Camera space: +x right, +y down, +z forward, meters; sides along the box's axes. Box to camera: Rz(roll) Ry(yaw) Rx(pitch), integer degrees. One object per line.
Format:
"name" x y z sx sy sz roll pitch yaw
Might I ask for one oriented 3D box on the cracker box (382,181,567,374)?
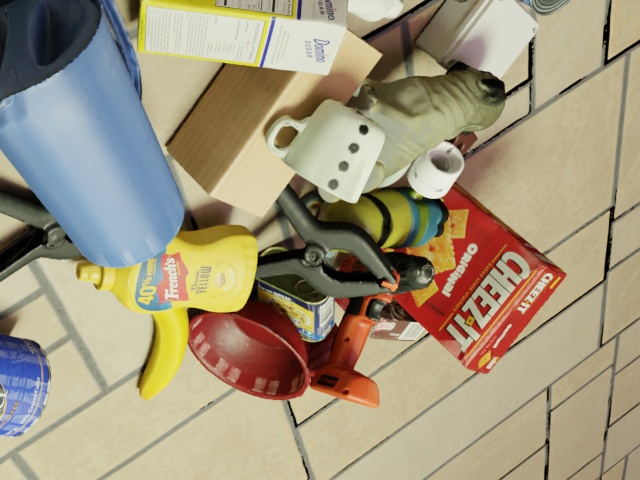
"cracker box" 0.176 0.038 1.353 0.072 0.214 0.164 19 111 -52

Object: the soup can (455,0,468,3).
"soup can" 0.177 -0.308 1.137 0.102 0.069 0.068 -35 143 -14

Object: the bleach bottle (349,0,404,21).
"bleach bottle" -0.002 -0.255 0.984 0.250 0.103 0.068 16 122 -49

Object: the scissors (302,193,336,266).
"scissors" -0.003 0.008 1.319 0.096 0.016 0.202 -10 132 -36

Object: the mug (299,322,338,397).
"mug" -0.023 0.146 1.386 0.081 0.093 0.117 -30 173 -27

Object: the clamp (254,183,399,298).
"clamp" -0.008 0.001 1.193 0.036 0.210 0.165 -70 175 -60

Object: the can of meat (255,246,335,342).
"can of meat" -0.030 0.067 1.278 0.057 0.102 0.084 -50 155 -35

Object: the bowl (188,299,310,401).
"bowl" -0.077 0.121 1.274 0.162 0.162 0.055 83 28 -48

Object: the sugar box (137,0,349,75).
"sugar box" -0.069 -0.192 0.933 0.176 0.048 0.093 4 162 -10

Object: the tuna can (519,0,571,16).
"tuna can" 0.259 -0.299 1.203 0.086 0.034 0.086 -27 142 -23

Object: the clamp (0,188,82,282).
"clamp" -0.264 -0.018 1.019 0.171 0.039 0.120 -24 145 -35

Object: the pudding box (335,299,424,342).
"pudding box" 0.079 0.092 1.419 0.113 0.090 0.039 13 118 -51

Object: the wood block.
"wood block" -0.048 -0.137 1.068 0.206 0.090 0.090 -53 144 11

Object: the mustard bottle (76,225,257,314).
"mustard bottle" -0.164 0.032 1.133 0.191 0.058 0.096 0 118 -31

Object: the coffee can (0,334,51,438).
"coffee can" -0.348 0.135 1.033 0.103 0.103 0.140 -53 143 12

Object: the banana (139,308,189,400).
"banana" -0.185 0.110 1.229 0.069 0.037 0.198 -10 134 -10

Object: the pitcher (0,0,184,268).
"pitcher" -0.201 -0.095 0.921 0.149 0.145 0.243 -29 139 -7

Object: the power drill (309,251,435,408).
"power drill" 0.062 0.103 1.281 0.057 0.185 0.187 23 78 -23

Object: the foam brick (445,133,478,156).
"foam brick" 0.146 -0.135 1.292 0.053 0.051 0.078 -46 144 3
